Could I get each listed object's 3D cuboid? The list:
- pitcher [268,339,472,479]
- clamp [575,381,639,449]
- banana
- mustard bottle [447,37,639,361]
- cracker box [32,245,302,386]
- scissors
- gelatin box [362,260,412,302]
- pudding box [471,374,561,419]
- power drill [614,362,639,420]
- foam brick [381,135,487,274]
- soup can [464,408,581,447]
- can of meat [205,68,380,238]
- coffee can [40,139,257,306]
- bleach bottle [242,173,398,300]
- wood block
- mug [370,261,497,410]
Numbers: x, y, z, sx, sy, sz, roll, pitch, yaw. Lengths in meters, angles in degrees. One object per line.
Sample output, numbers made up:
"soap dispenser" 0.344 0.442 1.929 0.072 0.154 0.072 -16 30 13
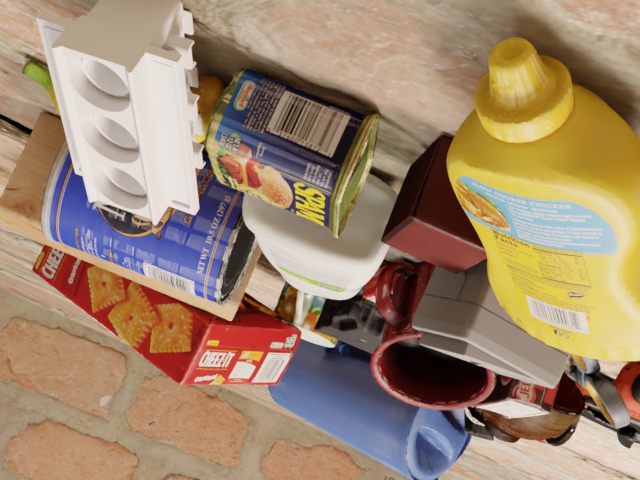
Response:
"pitcher" 0.053 0.177 1.261 0.243 0.149 0.144 18 179 40
"clamp" 0.307 0.180 1.045 0.209 0.036 0.165 28 166 -27
"banana" -0.119 -0.084 0.695 0.198 0.037 0.069 10 162 40
"mustard bottle" 0.109 -0.018 0.495 0.096 0.058 0.191 19 154 37
"cracker box" -0.144 0.058 1.032 0.214 0.072 0.164 33 -170 29
"scissors" 0.216 0.099 0.893 0.096 0.016 0.202 64 -177 -9
"gelatin box" 0.089 0.049 0.897 0.089 0.030 0.073 25 167 -10
"pudding box" 0.156 0.088 0.812 0.039 0.090 0.113 21 167 1
"power drill" 0.315 0.130 0.796 0.184 0.057 0.187 19 166 15
"foam brick" 0.074 -0.019 0.611 0.051 0.053 0.078 23 168 -4
"soup can" 0.203 0.165 1.085 0.068 0.068 0.102 33 164 -38
"can of meat" -0.016 -0.051 0.621 0.084 0.057 0.102 23 167 6
"coffee can" -0.118 -0.023 0.785 0.140 0.103 0.103 21 167 6
"bleach bottle" -0.005 0.001 0.794 0.102 0.068 0.251 23 169 1
"wood block" -0.149 -0.016 0.890 0.206 0.091 0.090 22 167 -3
"mug" 0.082 0.062 0.803 0.093 0.081 0.117 -27 123 38
